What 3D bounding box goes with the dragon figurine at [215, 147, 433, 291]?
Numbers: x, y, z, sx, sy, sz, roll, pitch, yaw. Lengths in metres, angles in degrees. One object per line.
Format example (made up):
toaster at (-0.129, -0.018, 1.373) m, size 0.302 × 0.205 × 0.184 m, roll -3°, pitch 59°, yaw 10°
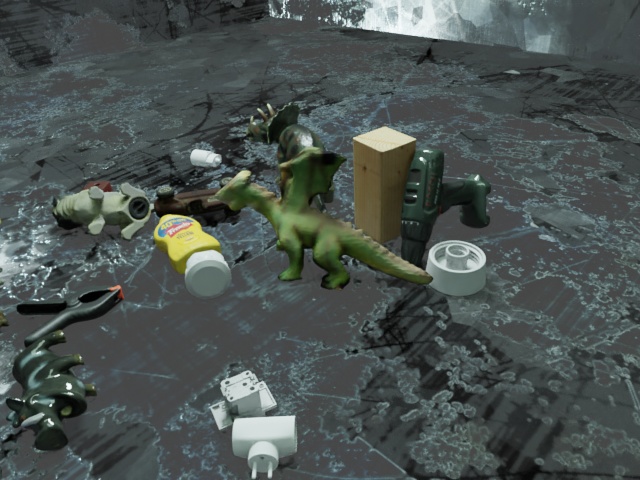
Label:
dragon figurine at (0.003, -0.047, 0.936) m, size 0.410 × 0.238 × 0.124 m, roll 5°, pitch 28°, yaw 17°
